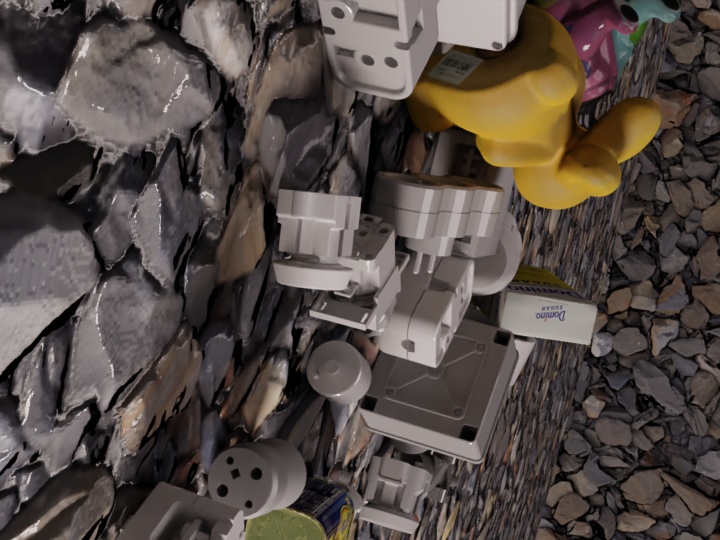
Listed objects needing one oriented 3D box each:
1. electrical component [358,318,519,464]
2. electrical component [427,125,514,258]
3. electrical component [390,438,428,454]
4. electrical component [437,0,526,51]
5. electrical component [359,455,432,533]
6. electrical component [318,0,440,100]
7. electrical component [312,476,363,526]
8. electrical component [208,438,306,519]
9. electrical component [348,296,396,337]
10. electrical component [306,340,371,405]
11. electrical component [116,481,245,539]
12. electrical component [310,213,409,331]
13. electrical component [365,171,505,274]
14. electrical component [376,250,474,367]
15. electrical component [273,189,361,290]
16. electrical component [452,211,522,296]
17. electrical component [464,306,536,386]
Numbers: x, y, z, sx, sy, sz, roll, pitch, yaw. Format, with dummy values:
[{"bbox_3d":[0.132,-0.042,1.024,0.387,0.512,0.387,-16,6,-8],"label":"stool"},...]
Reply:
[{"bbox_3d":[0.069,0.096,0.924,0.056,0.109,0.108,67,42,-59],"label":"electrical component"},{"bbox_3d":[0.096,-0.092,0.924,0.089,0.062,0.150,-8,112,-71],"label":"electrical component"},{"bbox_3d":[0.050,0.129,1.001,0.043,0.043,0.081,-57,156,-43],"label":"electrical component"},{"bbox_3d":[0.071,-0.209,0.722,0.113,0.078,0.057,80,28,-54],"label":"electrical component"},{"bbox_3d":[0.032,0.208,0.992,0.078,0.058,0.057,56,49,-68],"label":"electrical component"},{"bbox_3d":[0.014,-0.156,0.630,0.095,0.054,0.059,79,32,-55],"label":"electrical component"},{"bbox_3d":[-0.028,0.192,0.818,0.048,0.048,0.062,-14,124,-70],"label":"electrical component"},{"bbox_3d":[-0.062,0.126,0.653,0.055,0.045,0.045,16,90,-72],"label":"electrical component"},{"bbox_3d":[0.011,0.017,0.804,0.035,0.035,0.061,75,32,-58],"label":"electrical component"},{"bbox_3d":[-0.011,0.077,0.775,0.078,0.040,0.040,54,54,-68],"label":"electrical component"},{"bbox_3d":[-0.096,0.161,0.562,0.050,0.056,0.089,-55,154,-47],"label":"electrical component"},{"bbox_3d":[0.000,0.000,0.743,0.081,0.042,0.063,-57,153,-44],"label":"electrical component"},{"bbox_3d":[0.055,-0.033,0.821,0.138,0.052,0.073,-4,110,-52],"label":"electrical component"},{"bbox_3d":[0.051,0.028,0.892,0.053,0.059,0.095,88,25,-44],"label":"electrical component"},{"bbox_3d":[-0.026,-0.018,0.642,0.066,0.048,0.055,-6,103,-71],"label":"electrical component"},{"bbox_3d":[0.112,-0.021,1.007,0.051,0.080,0.080,-51,152,-62],"label":"electrical component"},{"bbox_3d":[0.109,0.076,1.040,0.060,0.108,0.108,-70,163,9],"label":"electrical component"}]
